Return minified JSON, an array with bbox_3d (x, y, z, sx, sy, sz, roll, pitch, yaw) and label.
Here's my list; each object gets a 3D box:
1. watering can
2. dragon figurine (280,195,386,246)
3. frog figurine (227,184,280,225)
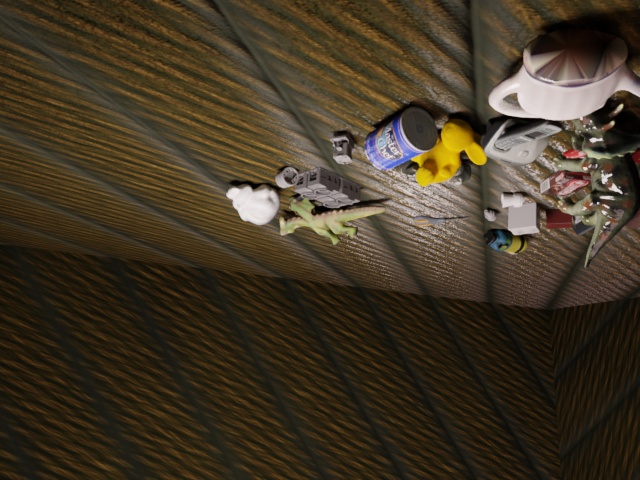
[{"bbox_3d":[0.479,-0.279,0.903,0.347,0.105,0.222,-1,167,17],"label":"watering can"},{"bbox_3d":[0.005,-0.088,1.758,0.241,0.125,0.405,24,147,-31],"label":"dragon figurine"},{"bbox_3d":[-0.209,-0.124,1.629,0.136,0.125,0.157,-39,136,17],"label":"frog figurine"}]
